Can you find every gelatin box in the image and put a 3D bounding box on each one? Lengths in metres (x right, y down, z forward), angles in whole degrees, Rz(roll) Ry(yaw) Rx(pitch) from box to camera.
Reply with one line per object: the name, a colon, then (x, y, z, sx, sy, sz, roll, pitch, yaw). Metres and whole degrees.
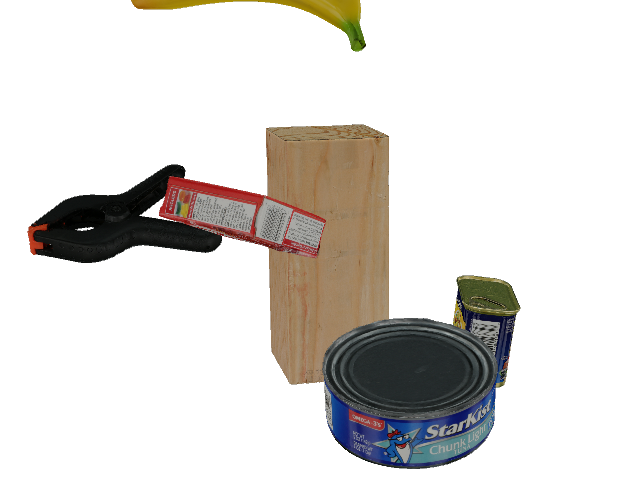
gelatin box: (-0.048, -0.014, 0.690, 0.073, 0.030, 0.089, 13, -3, 28)

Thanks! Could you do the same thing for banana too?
banana: (-0.050, -0.195, 0.829, 0.198, 0.069, 0.037, 13, -39, 17)

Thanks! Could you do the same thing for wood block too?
wood block: (0.006, 0.009, 0.918, 0.090, 0.206, 0.091, -3, 13, -12)

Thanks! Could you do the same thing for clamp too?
clamp: (-0.186, -0.024, 0.995, 0.171, 0.039, 0.120, -5, 36, -16)

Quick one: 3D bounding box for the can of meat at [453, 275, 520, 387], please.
can of meat: (0.164, 0.092, 1.084, 0.057, 0.084, 0.102, 6, 16, 0)

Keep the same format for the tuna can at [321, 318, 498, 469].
tuna can: (0.044, 0.074, 0.528, 0.086, 0.034, 0.086, -2, 27, 1)
